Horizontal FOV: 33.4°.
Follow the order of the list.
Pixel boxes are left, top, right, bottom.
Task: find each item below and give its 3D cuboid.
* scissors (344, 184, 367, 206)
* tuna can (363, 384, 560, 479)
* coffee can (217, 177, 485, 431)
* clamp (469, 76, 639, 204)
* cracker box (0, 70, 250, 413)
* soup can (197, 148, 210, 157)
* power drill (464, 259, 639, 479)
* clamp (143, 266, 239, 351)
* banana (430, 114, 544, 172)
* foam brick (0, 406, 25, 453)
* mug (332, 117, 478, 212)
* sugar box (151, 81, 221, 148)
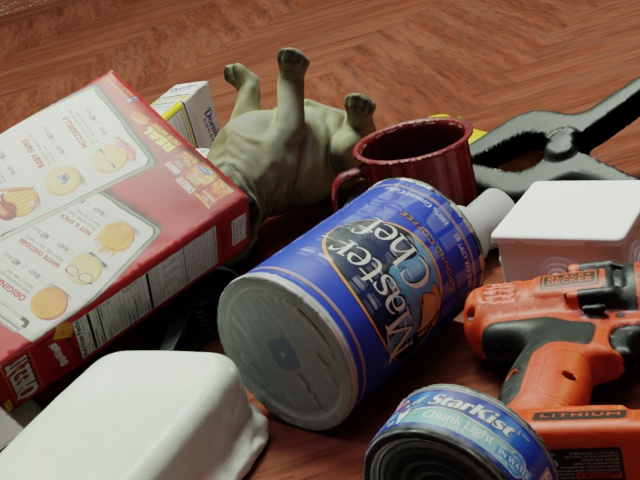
[{"bbox_3d":[-0.006,0.001,0.860,0.096,0.016,0.201,-12,23,6],"label":"scissors"},{"bbox_3d":[0.063,0.110,0.484,0.086,0.086,0.033,4,31,36],"label":"tuna can"},{"bbox_3d":[0.021,0.036,0.656,0.103,0.103,0.140,8,31,41],"label":"coffee can"},{"bbox_3d":[0.199,-0.075,0.829,0.210,0.036,0.164,-2,53,35],"label":"clamp"},{"bbox_3d":[-0.180,-0.004,0.748,0.213,0.072,0.164,-36,63,-23],"label":"cracker box"},{"bbox_3d":[-0.119,-0.033,0.937,0.069,0.068,0.102,-2,26,27],"label":"soup can"},{"bbox_3d":[0.159,0.069,0.561,0.185,0.057,0.187,-9,21,20],"label":"power drill"},{"bbox_3d":[-0.089,0.057,0.754,0.120,0.039,0.172,-21,19,-28],"label":"clamp"},{"bbox_3d":[0.139,-0.087,0.948,0.069,0.037,0.198,-20,24,-13],"label":"banana"},{"bbox_3d":[-0.208,0.125,0.629,0.078,0.051,0.052,28,45,36],"label":"foam brick"},{"bbox_3d":[0.067,-0.038,0.821,0.117,0.081,0.093,-15,23,-2],"label":"mug"},{"bbox_3d":[-0.148,-0.082,1.036,0.048,0.093,0.176,-5,24,19],"label":"sugar box"}]
